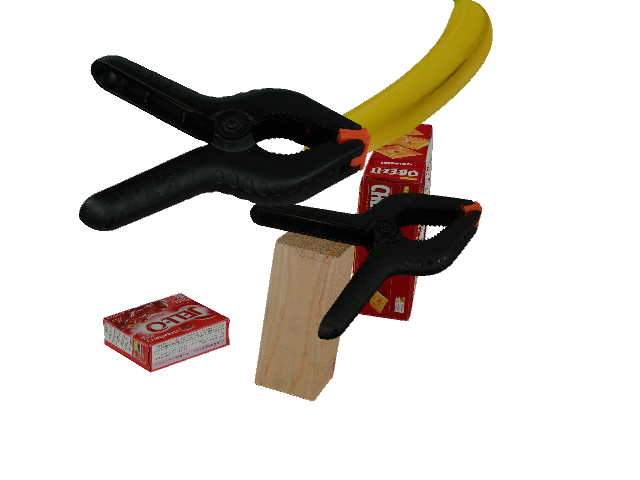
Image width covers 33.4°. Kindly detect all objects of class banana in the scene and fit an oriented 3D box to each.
[{"bbox_3d":[0.071,-0.118,0.792,0.197,0.037,0.070,-47,34,-22],"label":"banana"}]

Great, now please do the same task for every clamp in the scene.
[{"bbox_3d":[-0.060,-0.065,0.628,0.171,0.120,0.039,-5,-26,-14],"label":"clamp"},{"bbox_3d":[0.057,0.010,0.967,0.209,0.164,0.036,-10,-41,-15],"label":"clamp"}]

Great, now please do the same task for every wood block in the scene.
[{"bbox_3d":[-0.021,0.095,1.433,0.090,0.206,0.090,14,20,13],"label":"wood block"}]

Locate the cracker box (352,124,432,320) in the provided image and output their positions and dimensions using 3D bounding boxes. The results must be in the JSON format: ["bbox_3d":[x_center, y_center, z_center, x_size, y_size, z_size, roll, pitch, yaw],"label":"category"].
[{"bbox_3d":[0.084,-0.030,1.225,0.072,0.164,0.213,6,23,8],"label":"cracker box"}]

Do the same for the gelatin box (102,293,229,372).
[{"bbox_3d":[-0.137,0.080,0.951,0.089,0.030,0.073,-17,28,-39],"label":"gelatin box"}]
